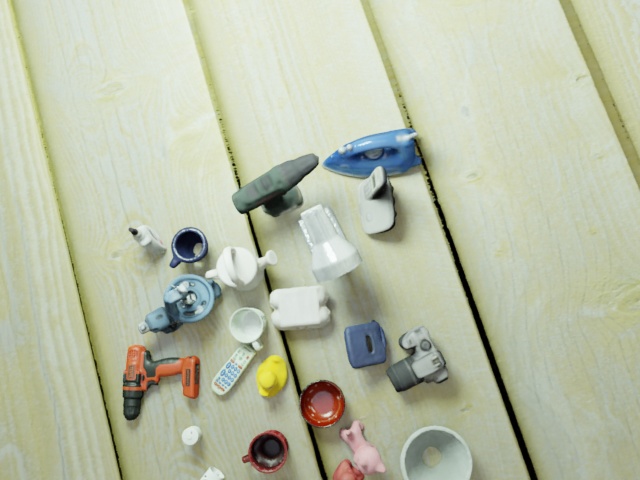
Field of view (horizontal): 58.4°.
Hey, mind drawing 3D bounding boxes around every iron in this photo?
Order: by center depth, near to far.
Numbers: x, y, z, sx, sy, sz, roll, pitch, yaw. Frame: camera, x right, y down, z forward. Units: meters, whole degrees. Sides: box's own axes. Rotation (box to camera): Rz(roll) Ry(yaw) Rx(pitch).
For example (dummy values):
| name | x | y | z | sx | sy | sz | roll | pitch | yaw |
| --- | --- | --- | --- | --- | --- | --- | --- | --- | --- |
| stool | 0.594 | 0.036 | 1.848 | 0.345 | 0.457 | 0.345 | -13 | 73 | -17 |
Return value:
| name | x | y | z | sx | sy | sz | roll | pitch | yaw |
| --- | --- | --- | --- | --- | --- | --- | --- | --- | --- |
| iron | 0.128 | -0.228 | 1.455 | 0.258 | 0.141 | 0.118 | -10 | 80 | 1 |

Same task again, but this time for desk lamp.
| name | x | y | z | sx | sy | sz | roll | pitch | yaw |
| --- | --- | --- | --- | --- | --- | --- | --- | --- | --- |
| desk lamp | 0.013 | 0.005 | 1.385 | 0.118 | 0.213 | 0.203 | -26 | 80 | -1 |

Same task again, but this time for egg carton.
| name | x | y | z | sx | sy | sz | roll | pitch | yaw |
| --- | --- | --- | --- | --- | --- | --- | --- | --- | --- |
| egg carton | -0.049 | 0.172 | 1.433 | 0.150 | 0.069 | 0.107 | -7 | 80 | 2 |

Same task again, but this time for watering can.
| name | x | y | z | sx | sy | sz | roll | pitch | yaw |
| --- | --- | --- | --- | --- | --- | --- | --- | --- | --- |
| watering can | -0.193 | 0.064 | 1.395 | 0.173 | 0.194 | 0.101 | -36 | 80 | -3 |

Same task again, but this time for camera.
| name | x | y | z | sx | sy | sz | roll | pitch | yaw |
| --- | --- | --- | --- | --- | --- | --- | --- | --- | --- |
| camera | 0.224 | 0.297 | 1.382 | 0.137 | 0.101 | 0.143 | -27 | 80 | -2 |

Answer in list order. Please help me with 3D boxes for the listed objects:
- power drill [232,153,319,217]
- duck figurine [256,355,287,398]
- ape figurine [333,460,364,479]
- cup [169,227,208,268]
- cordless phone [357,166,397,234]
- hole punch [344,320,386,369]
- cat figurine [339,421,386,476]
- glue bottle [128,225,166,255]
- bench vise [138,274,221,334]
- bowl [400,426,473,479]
| name | x | y | z | sx | sy | sz | roll | pitch | yaw |
| --- | --- | --- | --- | --- | --- | --- | --- | --- | --- |
| power drill | -0.100 | -0.128 | 1.415 | 0.229 | 0.208 | 0.075 | -28 | 80 | -2 |
| duck figurine | -0.122 | 0.335 | 1.400 | 0.077 | 0.086 | 0.105 | 18 | 82 | 6 |
| ape figurine | 0.066 | 0.562 | 1.350 | 0.076 | 0.092 | 0.078 | -12 | 80 | 1 |
| cup | -0.330 | 0.030 | 1.458 | 0.091 | 0.095 | 0.118 | 39 | 84 | 8 |
| cordless phone | 0.143 | -0.098 | 1.410 | 0.094 | 0.185 | 0.147 | -10 | 80 | 2 |
| hole punch | 0.112 | 0.254 | 1.400 | 0.101 | 0.091 | 0.108 | -12 | 80 | 1 |
| cat figurine | 0.098 | 0.497 | 1.346 | 0.067 | 0.118 | 0.128 | -34 | 80 | -3 |
| glue bottle | -0.439 | -0.008 | 1.430 | 0.037 | 0.173 | 0.078 | -39 | 80 | -4 |
| bench vise | -0.342 | 0.167 | 1.372 | 0.121 | 0.220 | 0.207 | 39 | 84 | 9 |
| bowl | 0.271 | 0.521 | 1.355 | 0.167 | 0.075 | 0.167 | 0 | 80 | 3 |
